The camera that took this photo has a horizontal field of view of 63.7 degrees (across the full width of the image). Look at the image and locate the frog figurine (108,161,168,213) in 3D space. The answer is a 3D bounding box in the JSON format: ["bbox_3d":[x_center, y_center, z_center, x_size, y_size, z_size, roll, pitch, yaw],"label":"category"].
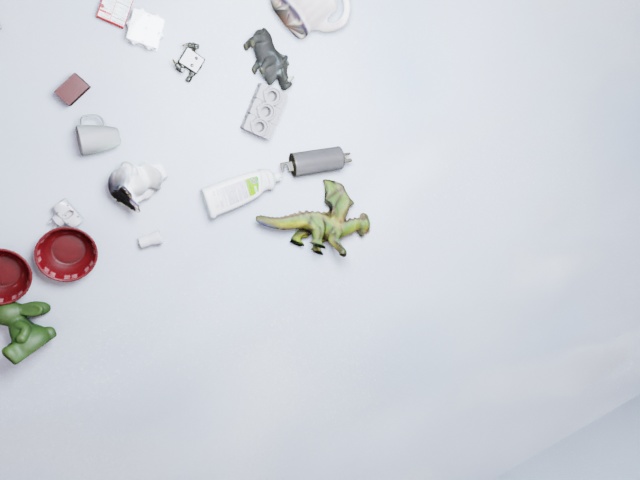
[{"bbox_3d":[-0.521,-0.174,1.477,0.163,0.123,0.134,-63,142,-32],"label":"frog figurine"}]

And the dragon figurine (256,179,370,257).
[{"bbox_3d":[0.005,-0.086,1.712,0.407,0.122,0.245,26,75,-26],"label":"dragon figurine"}]

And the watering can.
[{"bbox_3d":[-0.057,-0.749,1.515,0.225,0.105,0.343,-45,114,-5],"label":"watering can"}]
